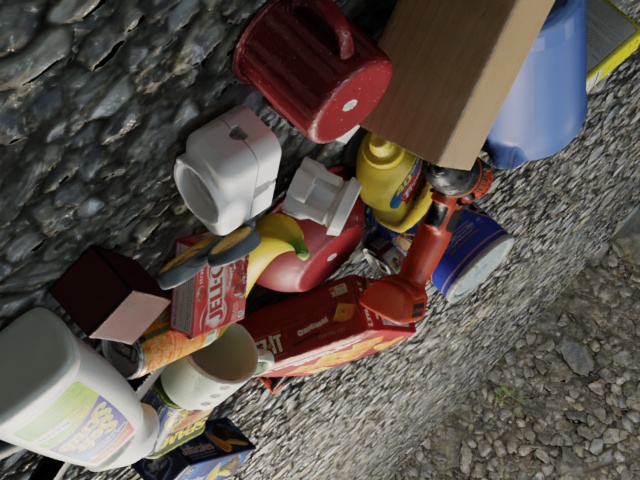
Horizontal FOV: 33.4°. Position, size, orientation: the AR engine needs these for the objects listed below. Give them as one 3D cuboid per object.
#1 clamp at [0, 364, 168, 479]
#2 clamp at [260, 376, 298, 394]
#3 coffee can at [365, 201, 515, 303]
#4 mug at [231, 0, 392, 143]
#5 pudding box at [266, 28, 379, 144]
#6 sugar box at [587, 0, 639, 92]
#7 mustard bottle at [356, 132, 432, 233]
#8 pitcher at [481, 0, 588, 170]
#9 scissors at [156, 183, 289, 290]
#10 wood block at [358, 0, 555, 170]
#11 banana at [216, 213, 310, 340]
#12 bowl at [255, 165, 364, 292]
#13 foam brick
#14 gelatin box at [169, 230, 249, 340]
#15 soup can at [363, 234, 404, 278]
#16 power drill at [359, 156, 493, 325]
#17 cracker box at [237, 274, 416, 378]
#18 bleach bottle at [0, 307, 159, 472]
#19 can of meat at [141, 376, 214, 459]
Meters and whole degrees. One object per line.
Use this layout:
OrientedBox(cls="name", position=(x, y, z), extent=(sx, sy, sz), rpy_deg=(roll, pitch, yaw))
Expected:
OrientedBox(cls="clamp", position=(-0.219, 0.164, 1.005), extent=(0.209, 0.036, 0.164), rpy_deg=(-38, 158, -21))
OrientedBox(cls="clamp", position=(-0.004, 0.138, 1.421), extent=(0.171, 0.039, 0.120), rpy_deg=(-42, 157, 5))
OrientedBox(cls="coffee can", position=(0.136, -0.013, 1.218), extent=(0.102, 0.140, 0.103), rpy_deg=(-39, 161, -16))
OrientedBox(cls="mug", position=(-0.001, -0.130, 0.755), extent=(0.093, 0.081, 0.117), rpy_deg=(-36, 160, -25))
OrientedBox(cls="pudding box", position=(0.016, -0.127, 0.870), extent=(0.090, 0.039, 0.113), rpy_deg=(-49, 160, 14))
OrientedBox(cls="sugar box", position=(0.253, -0.193, 1.152), extent=(0.176, 0.093, 0.048), rpy_deg=(-40, 161, -10))
OrientedBox(cls="mustard bottle", position=(0.076, -0.073, 1.082), extent=(0.096, 0.058, 0.191), rpy_deg=(-61, 162, -5))
OrientedBox(cls="pitcher", position=(0.189, -0.188, 0.997), extent=(0.145, 0.149, 0.242), rpy_deg=(-28, 158, 0))
OrientedBox(cls="scissors", position=(-0.056, -0.014, 0.888), extent=(0.096, 0.016, 0.201), rpy_deg=(-12, -161, 43))
OrientedBox(cls="wood block", position=(0.113, -0.166, 0.830), extent=(0.090, 0.090, 0.206), rpy_deg=(-3, 121, -64))
OrientedBox(cls="banana", position=(-0.065, 0.026, 0.995), extent=(0.198, 0.037, 0.069), rpy_deg=(-45, -150, 49))
OrientedBox(cls="bowl", position=(-0.007, 0.001, 1.080), extent=(0.162, 0.055, 0.162), rpy_deg=(-40, 162, -16))
OrientedBox(cls="foam brick", position=(-0.163, 0.044, 0.842), extent=(0.053, 0.051, 0.078), rpy_deg=(-46, 162, 3))
OrientedBox(cls="gelatin box", position=(-0.096, 0.037, 0.946), extent=(0.073, 0.030, 0.089), rpy_deg=(-19, 120, -53))
OrientedBox(cls="soup can", position=(0.113, 0.004, 1.324), extent=(0.102, 0.068, 0.068), rpy_deg=(-41, 162, -12))
OrientedBox(cls="power drill", position=(0.109, -0.008, 1.078), extent=(0.188, 0.057, 0.184), rpy_deg=(-62, 162, 8))
OrientedBox(cls="cracker box", position=(0.004, 0.103, 1.211), extent=(0.164, 0.072, 0.213), rpy_deg=(-22, 168, 16))
OrientedBox(cls="bleach bottle", position=(-0.195, 0.141, 0.898), extent=(0.102, 0.068, 0.250), rpy_deg=(-39, 152, 0))
OrientedBox(cls="can of meat", position=(-0.154, 0.176, 1.148), extent=(0.101, 0.057, 0.084), rpy_deg=(-21, 149, -50))
